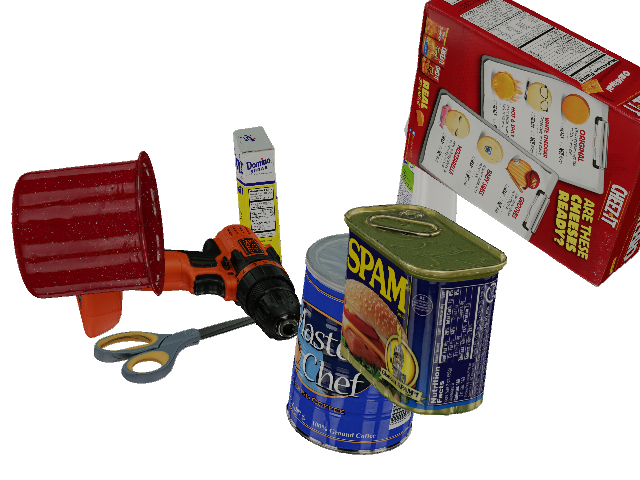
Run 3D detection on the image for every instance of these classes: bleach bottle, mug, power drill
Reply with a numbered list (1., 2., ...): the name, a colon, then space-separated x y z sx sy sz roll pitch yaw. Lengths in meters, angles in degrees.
1. bleach bottle: 0.122 -0.055 1.207 0.068 0.251 0.102 -2 24 -13
2. mug: -0.147 -0.007 0.693 0.081 0.093 0.117 -6 -1 -1
3. power drill: -0.120 0.043 0.954 0.187 0.057 0.185 -3 23 -19

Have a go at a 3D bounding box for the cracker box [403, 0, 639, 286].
1. cracker box: 0.174 -0.090 0.862 0.214 0.164 0.072 36 53 29

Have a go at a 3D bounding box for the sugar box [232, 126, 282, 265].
1. sugar box: -0.079 -0.044 1.325 0.048 0.176 0.093 -10 24 -9

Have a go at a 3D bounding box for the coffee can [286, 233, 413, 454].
1. coffee can: 0.032 0.078 0.828 0.102 0.140 0.103 6 24 -3

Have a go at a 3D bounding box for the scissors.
1. scissors: -0.143 0.116 1.159 0.201 0.016 0.096 -5 29 -23

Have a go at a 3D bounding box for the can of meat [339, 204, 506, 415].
1. can of meat: 0.051 0.036 0.576 0.057 0.084 0.102 -6 22 -24
